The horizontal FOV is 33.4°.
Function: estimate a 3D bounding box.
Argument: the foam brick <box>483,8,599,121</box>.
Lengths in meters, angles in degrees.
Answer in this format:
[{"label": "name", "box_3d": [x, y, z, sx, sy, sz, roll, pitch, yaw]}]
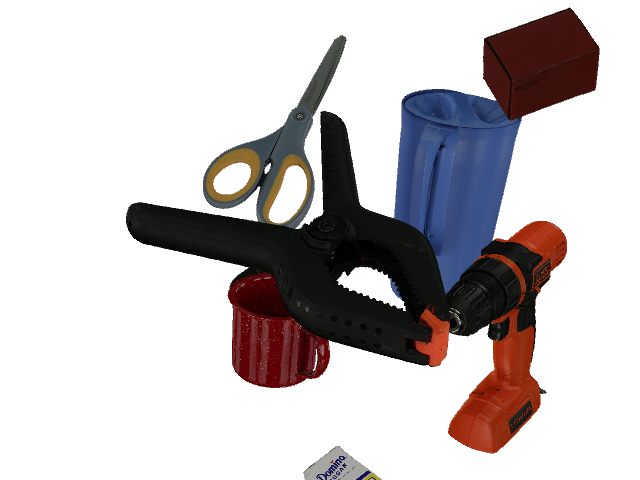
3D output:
[{"label": "foam brick", "box_3d": [0.177, -0.142, 0.860, 0.078, 0.051, 0.053, -20, -33, -5]}]

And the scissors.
[{"label": "scissors", "box_3d": [-0.036, -0.091, 0.854, 0.096, 0.201, 0.016, 4, -33, 6]}]

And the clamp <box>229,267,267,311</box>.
[{"label": "clamp", "box_3d": [-0.044, 0.038, 1.238, 0.120, 0.039, 0.171, -7, 35, 25]}]

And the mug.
[{"label": "mug", "box_3d": [-0.035, 0.092, 1.018, 0.117, 0.081, 0.093, 25, 33, 37]}]

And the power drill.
[{"label": "power drill", "box_3d": [0.156, 0.092, 0.942, 0.057, 0.188, 0.184, 22, 34, 32]}]

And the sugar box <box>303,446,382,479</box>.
[{"label": "sugar box", "box_3d": [0.062, 0.242, 0.825, 0.048, 0.093, 0.176, -34, 39, -28]}]

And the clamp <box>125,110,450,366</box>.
[{"label": "clamp", "box_3d": [-0.007, 0.006, 0.632, 0.164, 0.036, 0.210, -24, 48, -21]}]

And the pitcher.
[{"label": "pitcher", "box_3d": [0.141, -0.041, 1.220, 0.149, 0.243, 0.145, -4, 27, -20]}]
